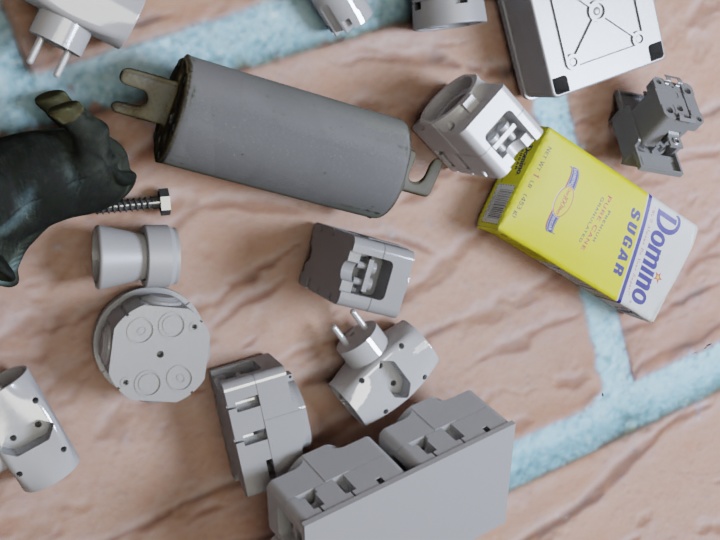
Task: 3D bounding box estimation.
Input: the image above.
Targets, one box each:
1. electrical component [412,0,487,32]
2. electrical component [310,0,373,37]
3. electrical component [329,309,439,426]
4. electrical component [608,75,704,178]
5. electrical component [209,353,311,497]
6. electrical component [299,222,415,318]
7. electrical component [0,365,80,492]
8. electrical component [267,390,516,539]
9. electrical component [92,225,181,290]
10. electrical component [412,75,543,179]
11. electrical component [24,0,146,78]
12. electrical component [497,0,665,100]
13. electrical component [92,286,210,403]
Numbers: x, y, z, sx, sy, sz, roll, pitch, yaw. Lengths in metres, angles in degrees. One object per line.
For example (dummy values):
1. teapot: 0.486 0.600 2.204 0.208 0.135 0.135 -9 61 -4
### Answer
1. electrical component: 0.064 -0.204 0.797 0.055 0.055 0.047 -10 99 -19
2. electrical component: -0.017 -0.197 0.774 0.040 0.040 0.046 -38 116 -11
3. electrical component: 0.008 0.066 0.827 0.077 0.043 0.079 -40 110 -11
4. electrical component: 0.240 -0.118 0.866 0.042 0.063 0.081 7 55 -23
5. electrical component: -0.072 0.113 0.800 0.056 0.050 0.089 -15 104 -18
6. electrical component: 0.000 0.000 0.787 0.056 0.089 0.050 14 94 -23
7. electrical component: -0.246 0.118 0.737 0.079 0.043 0.077 -29 108 -14
8. electrical component: 0.023 0.173 0.812 0.186 0.060 0.105 -20 128 -28
9. electrical component: -0.156 -0.009 0.749 0.055 0.045 0.045 -1 100 -21
10. electrical component: 0.083 -0.108 0.800 0.056 0.089 0.050 44 82 -22
11. electrical component: -0.192 -0.167 0.709 0.077 0.044 0.079 26 90 -23
12. electrical component: 0.170 -0.199 0.836 0.109 0.056 0.108 -21 106 -17
13. electrical component: -0.146 0.054 0.761 0.080 0.051 0.080 -4 100 -20
